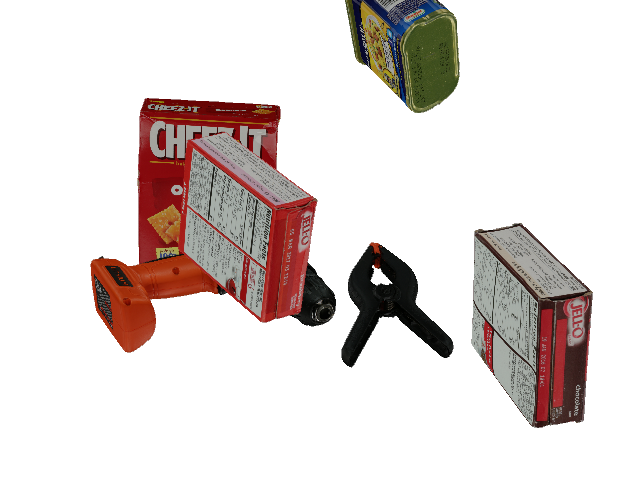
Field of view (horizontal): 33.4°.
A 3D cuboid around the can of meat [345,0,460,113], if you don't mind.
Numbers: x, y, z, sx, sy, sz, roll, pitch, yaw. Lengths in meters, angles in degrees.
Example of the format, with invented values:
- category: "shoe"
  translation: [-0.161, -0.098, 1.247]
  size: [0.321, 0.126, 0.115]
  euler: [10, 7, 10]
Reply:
- category: "can of meat"
  translation: [0.070, -0.167, 0.879]
  size: [0.057, 0.084, 0.102]
  euler: [-30, -36, -11]

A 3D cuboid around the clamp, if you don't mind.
- category: "clamp"
  translation: [0.084, 0.072, 1.189]
  size: [0.120, 0.171, 0.039]
  euler: [5, -43, -3]

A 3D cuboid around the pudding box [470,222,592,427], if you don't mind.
- category: "pudding box"
  translation: [0.132, 0.051, 0.679]
  size: [0.039, 0.090, 0.113]
  euler: [-7, 24, -13]

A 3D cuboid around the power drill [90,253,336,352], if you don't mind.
- category: "power drill"
  translation: [-0.099, 0.044, 0.959]
  size: [0.187, 0.057, 0.185]
  euler: [-12, 25, -26]

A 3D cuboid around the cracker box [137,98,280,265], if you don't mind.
- category: "cracker box"
  translation: [-0.135, -0.056, 1.284]
  size: [0.164, 0.214, 0.072]
  euler: [3, 22, -4]

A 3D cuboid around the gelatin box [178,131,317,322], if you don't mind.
- category: "gelatin box"
  translation: [-0.042, -0.008, 0.589]
  size: [0.030, 0.073, 0.089]
  euler: [-17, 39, -36]
